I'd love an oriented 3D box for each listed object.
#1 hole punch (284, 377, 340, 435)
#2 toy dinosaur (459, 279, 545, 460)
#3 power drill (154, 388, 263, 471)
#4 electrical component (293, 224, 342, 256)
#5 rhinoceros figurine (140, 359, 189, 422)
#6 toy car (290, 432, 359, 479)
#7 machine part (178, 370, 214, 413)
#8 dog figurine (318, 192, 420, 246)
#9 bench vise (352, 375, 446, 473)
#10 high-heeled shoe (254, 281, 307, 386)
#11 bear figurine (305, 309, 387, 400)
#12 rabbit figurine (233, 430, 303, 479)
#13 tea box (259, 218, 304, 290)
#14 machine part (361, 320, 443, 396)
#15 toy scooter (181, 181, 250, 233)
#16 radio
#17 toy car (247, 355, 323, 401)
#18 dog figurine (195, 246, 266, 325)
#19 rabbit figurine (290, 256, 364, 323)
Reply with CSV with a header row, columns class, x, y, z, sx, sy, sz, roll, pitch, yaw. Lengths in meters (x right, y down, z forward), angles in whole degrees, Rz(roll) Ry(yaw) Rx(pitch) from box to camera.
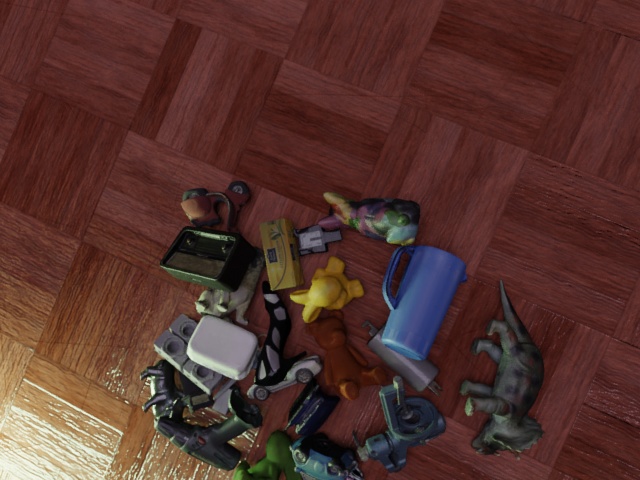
class,x,y,z,sx,sy,sz,roll,pitch,yaw
hole punch,-0.015,0.411,1.298,0.092,0.116,0.142,39,94,1
toy dinosaur,0.439,0.309,1.224,0.192,0.131,0.404,20,86,-2
power drill,-0.259,0.455,1.306,0.207,0.086,0.232,-44,107,11
electrical component,-0.003,-0.004,1.348,0.119,0.047,0.074,-14,85,8
rhinoceros figurine,-0.395,0.404,1.387,0.112,0.073,0.190,-15,82,-2
toy car,0.007,0.534,1.278,0.162,0.109,0.102,14,102,28
machine part,-0.325,0.368,1.377,0.039,0.084,0.139,-41,69,39
dog figurine,0.110,-0.055,1.272,0.219,0.191,0.108,8,95,-5
bench vise,0.176,0.413,1.236,0.224,0.129,0.240,-14,118,2
high-heeled shoe,-0.134,0.229,1.314,0.145,0.086,0.249,-26,64,-9
bear figurine,0.056,0.268,1.287,0.120,0.132,0.195,-18,88,-27
rabbit figurine,-0.114,0.556,1.306,0.159,0.121,0.170,29,77,7
tea box,-0.093,0.036,1.338,0.068,0.098,0.169,-11,87,9
machine part,0.197,0.279,1.283,0.243,0.079,0.079,41,94,11
toy scooter,-0.266,-0.073,1.387,0.184,0.075,0.135,-10,85,5
radio,-0.275,0.042,1.321,0.230,0.073,0.131,9,63,36
toy car,-0.088,0.342,1.331,0.202,0.073,0.056,-23,87,8
dog figurine,-0.224,0.110,1.372,0.173,0.121,0.190,0,57,32
rabbit figurine,0.011,0.117,1.277,0.162,0.173,0.122,-30,86,3
